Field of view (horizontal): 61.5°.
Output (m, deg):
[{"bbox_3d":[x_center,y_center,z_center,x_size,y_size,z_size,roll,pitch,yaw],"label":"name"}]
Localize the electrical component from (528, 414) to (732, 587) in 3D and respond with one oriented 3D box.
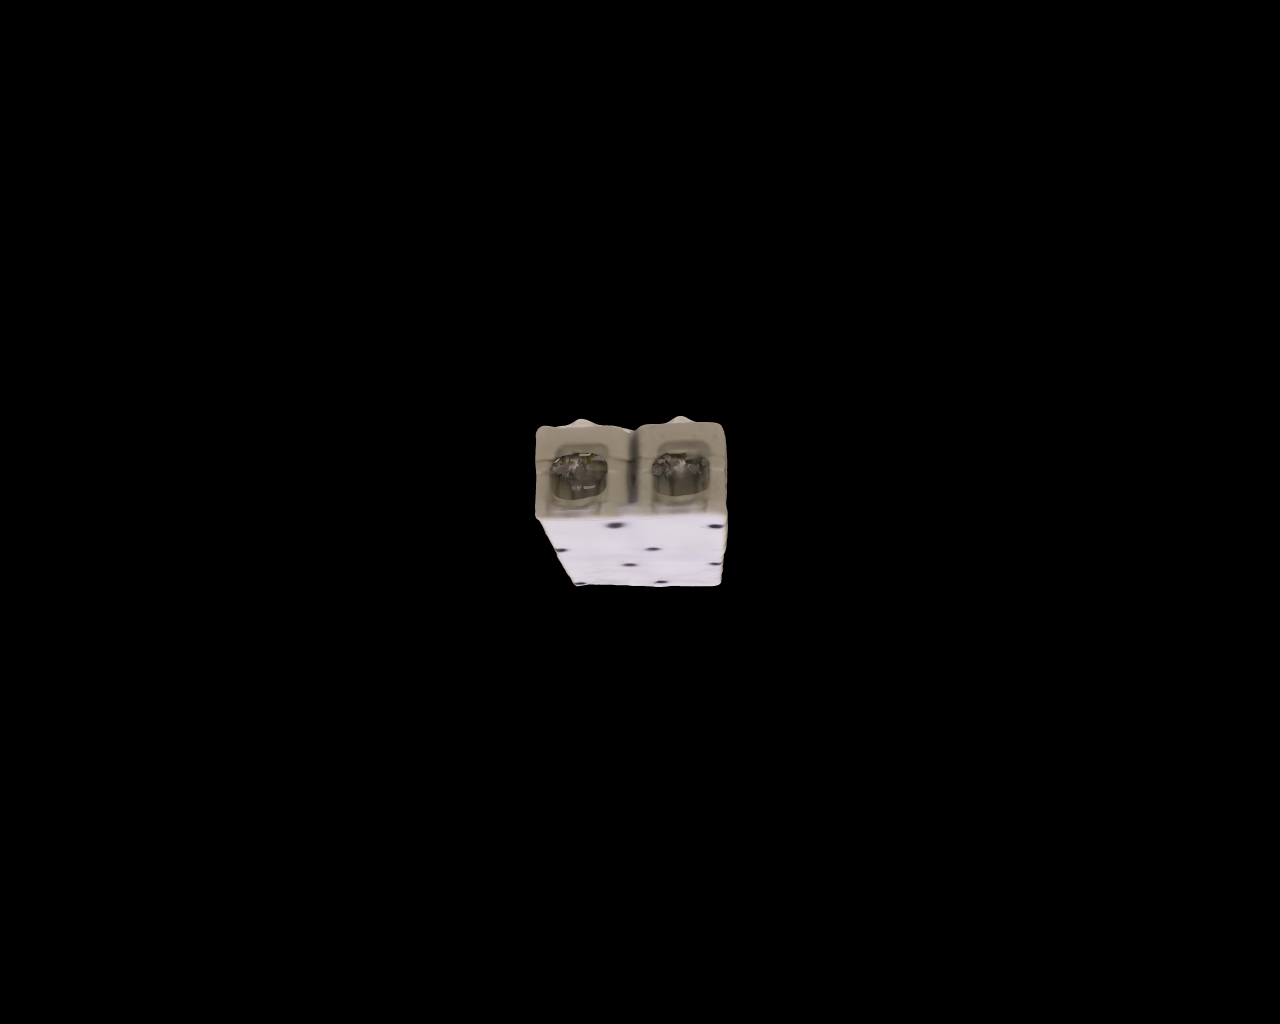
[{"bbox_3d":[0.001,-0.003,0.650,0.105,0.060,0.186,-1,-15,4],"label":"electrical component"}]
